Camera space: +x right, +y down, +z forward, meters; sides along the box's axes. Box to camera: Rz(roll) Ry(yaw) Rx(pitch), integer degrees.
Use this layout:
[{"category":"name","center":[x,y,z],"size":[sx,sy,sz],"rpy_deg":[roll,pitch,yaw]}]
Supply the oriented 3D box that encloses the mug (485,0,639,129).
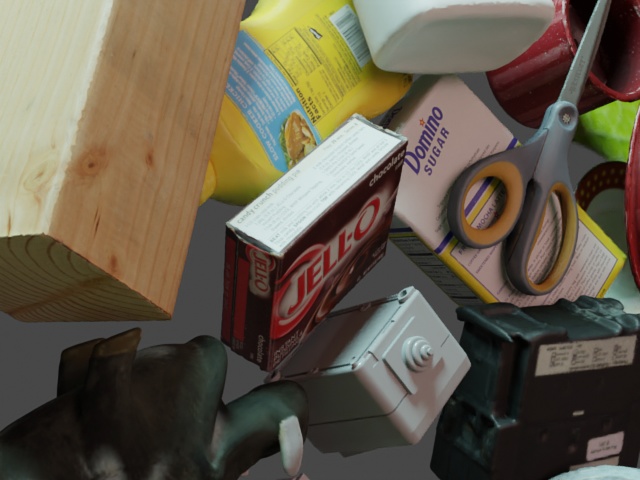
[{"category":"mug","center":[0.175,-0.124,0.723],"size":[0.117,0.082,0.093],"rpy_deg":[0,77,-36]}]

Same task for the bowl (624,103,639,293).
[{"category":"bowl","center":[0.253,-0.035,0.705],"size":[0.161,0.055,0.162],"rpy_deg":[-10,102,-56]}]

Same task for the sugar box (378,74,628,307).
[{"category":"sugar box","center":[0.100,-0.010,0.650],"size":[0.176,0.048,0.093],"rpy_deg":[43,71,-16]}]

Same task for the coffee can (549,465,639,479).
[{"category":"coffee can","center":[0.161,0.207,0.573],"size":[0.102,0.103,0.140],"rpy_deg":[-45,130,-36]}]

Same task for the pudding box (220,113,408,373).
[{"category":"pudding box","center":[-0.004,0.001,0.550],"size":[0.039,0.090,0.113],"rpy_deg":[30,50,18]}]

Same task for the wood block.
[{"category":"wood block","center":[-0.102,-0.075,0.481],"size":[0.090,0.091,0.206],"rpy_deg":[43,50,-53]}]

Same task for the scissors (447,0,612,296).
[{"category":"scissors","center":[0.126,-0.069,0.630],"size":[0.096,0.016,0.202],"rpy_deg":[12,81,-25]}]

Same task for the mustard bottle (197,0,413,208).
[{"category":"mustard bottle","center":[-0.031,-0.073,0.571],"size":[0.191,0.058,0.096],"rpy_deg":[-45,109,-36]}]

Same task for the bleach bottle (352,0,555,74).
[{"category":"bleach bottle","center":[0.042,-0.217,0.602],"size":[0.102,0.068,0.251],"rpy_deg":[-6,69,-30]}]
